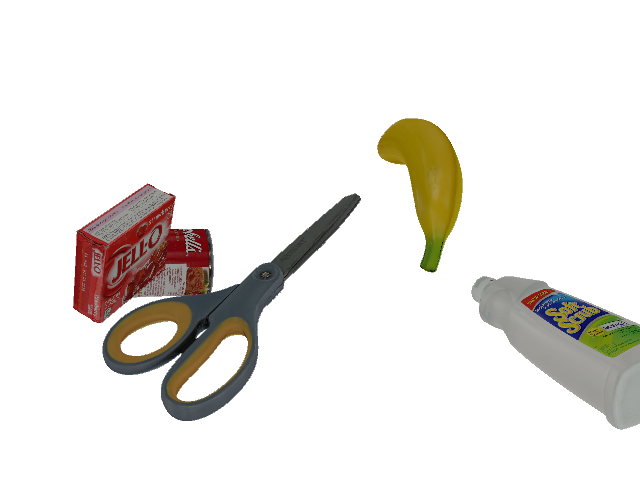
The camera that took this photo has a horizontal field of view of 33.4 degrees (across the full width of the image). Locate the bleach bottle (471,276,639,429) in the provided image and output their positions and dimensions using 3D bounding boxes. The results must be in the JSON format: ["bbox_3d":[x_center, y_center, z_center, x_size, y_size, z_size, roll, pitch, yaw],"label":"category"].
[{"bbox_3d":[0.232,0.092,1.045,0.102,0.068,0.251,-16,26,-28],"label":"bleach bottle"}]

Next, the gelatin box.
[{"bbox_3d":[-0.148,0.009,0.803,0.030,0.073,0.089,25,36,16],"label":"gelatin box"}]

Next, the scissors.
[{"bbox_3d":[-0.052,0.026,0.621,0.096,0.016,0.201,9,41,18],"label":"scissors"}]

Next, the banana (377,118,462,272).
[{"bbox_3d":[0.073,-0.055,0.802,0.037,0.070,0.198,26,24,-18],"label":"banana"}]

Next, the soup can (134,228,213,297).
[{"bbox_3d":[-0.160,0.023,1.042,0.102,0.068,0.069,0,0,-16],"label":"soup can"}]
